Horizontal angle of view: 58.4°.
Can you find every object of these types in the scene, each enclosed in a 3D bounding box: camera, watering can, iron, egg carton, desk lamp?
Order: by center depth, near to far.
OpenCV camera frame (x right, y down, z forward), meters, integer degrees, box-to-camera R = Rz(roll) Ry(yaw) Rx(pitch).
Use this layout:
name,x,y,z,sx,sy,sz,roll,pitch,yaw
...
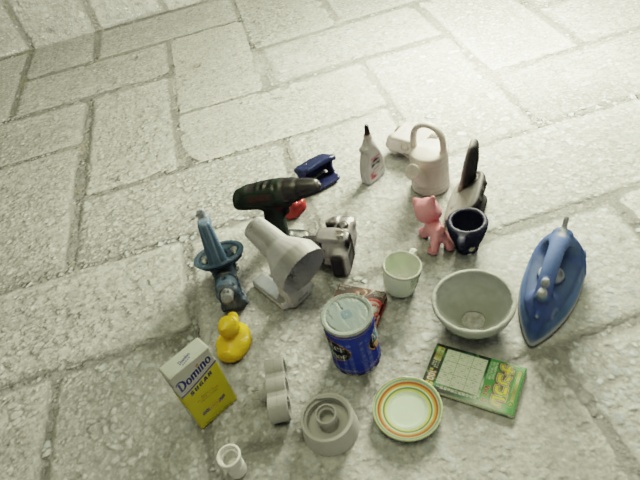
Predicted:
name,x,y,z,sx,sy,sz,roll,pitch,yaw
iron,0.462,0.077,1.148,0.118,0.142,0.259,14,51,27
desk lamp,-0.083,0.056,1.260,0.118,0.214,0.202,-40,49,-24
camera,0.013,0.005,1.367,0.136,0.101,0.143,0,46,15
watering can,0.274,-0.208,1.446,0.100,0.194,0.173,1,46,16
egg carton,0.263,-0.274,1.606,0.149,0.069,0.107,22,54,32

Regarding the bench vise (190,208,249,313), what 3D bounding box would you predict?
name,x,y,z,sx,sy,sz,roll,pitch,yaw
bench vise,-0.221,0.041,1.305,0.122,0.220,0.206,-31,46,-16

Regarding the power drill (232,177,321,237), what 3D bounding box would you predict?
name,x,y,z,sx,sy,sz,roll,pitch,yaw
power drill,-0.089,-0.067,1.389,0.229,0.209,0.075,1,46,16

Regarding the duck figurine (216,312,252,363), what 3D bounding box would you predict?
name,x,y,z,sx,sy,sz,roll,pitch,yaw
duck figurine,-0.194,0.204,1.231,0.077,0.086,0.104,0,46,15

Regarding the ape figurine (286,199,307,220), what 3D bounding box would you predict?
name,x,y,z,sx,sy,sz,roll,pitch,yaw
ape figurine,-0.081,-0.106,1.510,0.076,0.092,0.077,-40,49,-24

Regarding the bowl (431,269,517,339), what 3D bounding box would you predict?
name,x,y,z,sx,sy,sz,roll,pitch,yaw
bowl,0.314,0.143,1.168,0.167,0.075,0.167,-7,44,8

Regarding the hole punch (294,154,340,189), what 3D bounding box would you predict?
name,x,y,z,sx,sy,sz,roll,pitch,yaw
hole punch,-0.014,-0.199,1.586,0.109,0.091,0.100,-31,46,-17

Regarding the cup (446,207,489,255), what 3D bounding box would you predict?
name,x,y,z,sx,sy,sz,roll,pitch,yaw
cup,0.331,-0.003,1.296,0.091,0.095,0.118,8,48,22

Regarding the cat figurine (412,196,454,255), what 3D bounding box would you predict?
name,x,y,z,sx,sy,sz,roll,pitch,yaw
cat figurine,0.263,-0.047,1.342,0.067,0.118,0.127,-19,44,-4

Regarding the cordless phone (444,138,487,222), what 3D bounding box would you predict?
name,x,y,z,sx,sy,sz,roll,pitch,yaw
cordless phone,0.346,-0.136,1.361,0.094,0.185,0.148,5,47,20

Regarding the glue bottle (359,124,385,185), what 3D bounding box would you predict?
name,x,y,z,sx,sy,sz,roll,pitch,yaw
glue bottle,0.132,-0.234,1.524,0.037,0.173,0.078,25,56,34
